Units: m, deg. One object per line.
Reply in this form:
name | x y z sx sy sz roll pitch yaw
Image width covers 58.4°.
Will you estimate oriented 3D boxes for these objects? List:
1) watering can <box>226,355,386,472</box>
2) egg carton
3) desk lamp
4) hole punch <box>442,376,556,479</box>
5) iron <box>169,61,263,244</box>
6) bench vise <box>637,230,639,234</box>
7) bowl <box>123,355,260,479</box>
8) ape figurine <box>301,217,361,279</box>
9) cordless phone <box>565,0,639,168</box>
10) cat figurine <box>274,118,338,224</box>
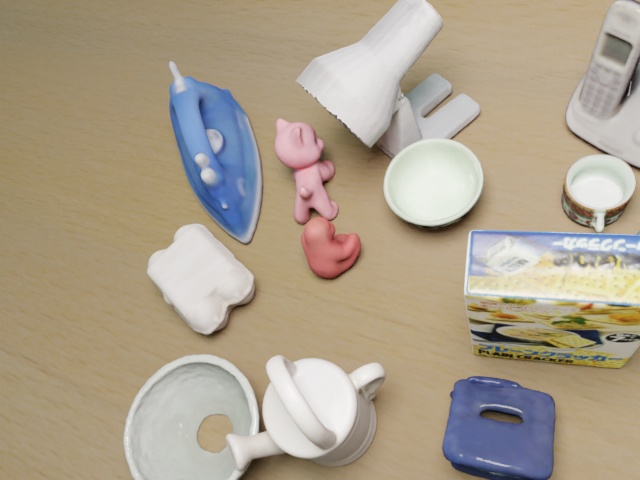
watering can | -0.013 0.180 0.589 0.100 0.194 0.173 33 78 27
egg carton | -0.160 0.050 0.766 0.107 0.069 0.150 -46 62 -8
desk lamp | 0.090 -0.189 0.722 0.203 0.214 0.117 -40 61 -4
hole punch | 0.181 0.191 0.585 0.108 0.091 0.101 5 67 19
iron | -0.157 -0.128 0.809 0.118 0.142 0.258 -24 61 5
bench vise | 0.405 -0.043 0.555 0.121 0.220 0.207 32 78 27
bowl | -0.138 0.224 0.674 0.167 0.075 0.167 -7 64 14
ape figurine | 0.007 0.003 0.726 0.077 0.092 0.076 26 75 26
cordless phone | 0.366 -0.175 0.649 0.147 0.185 0.094 37 80 28
cat figurine | -0.023 -0.101 0.770 0.067 0.118 0.127 -12 63 11
